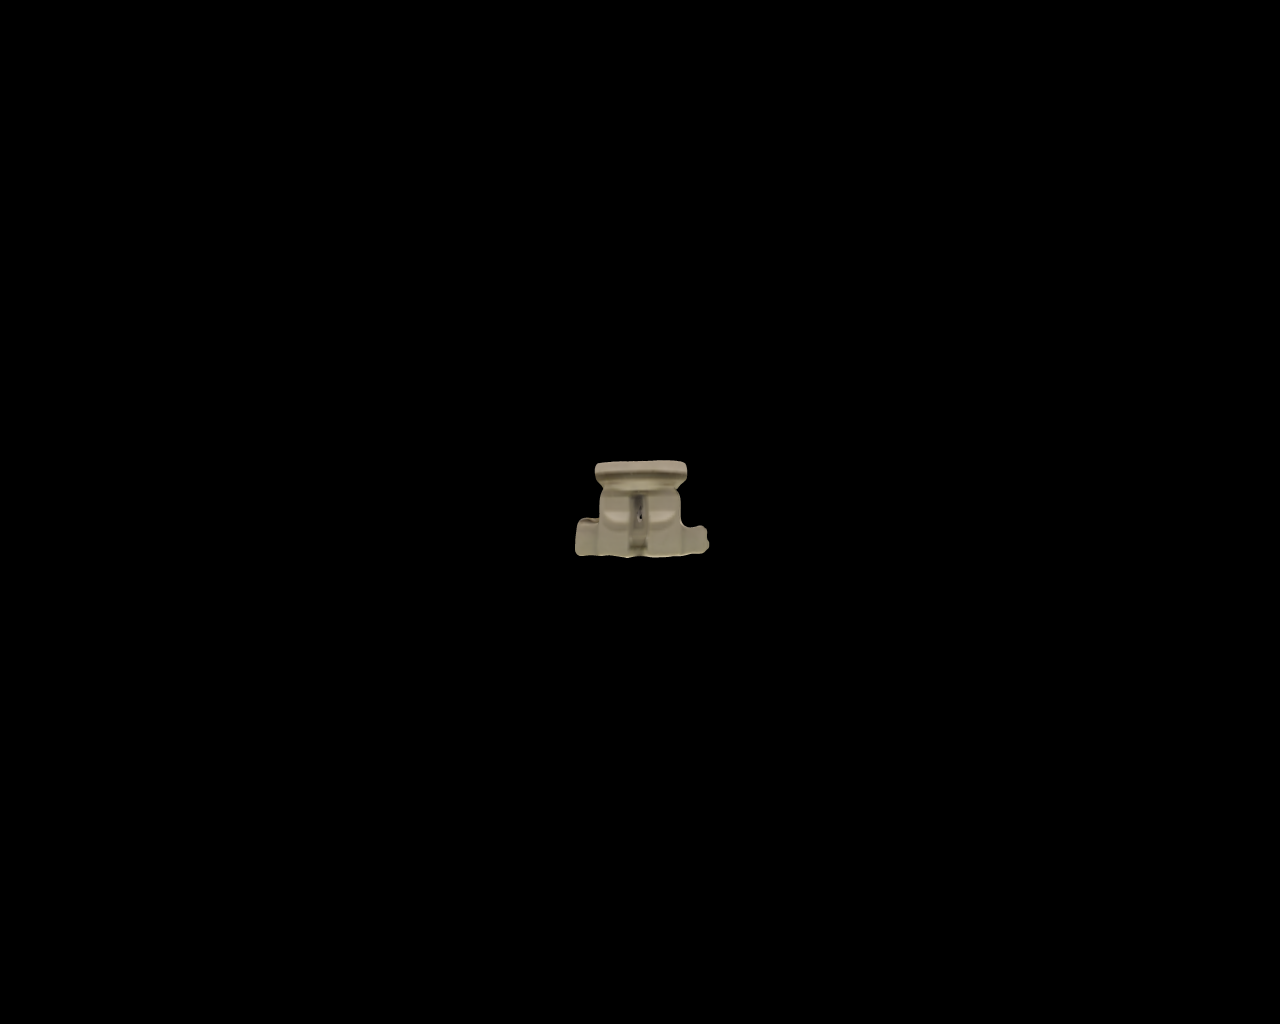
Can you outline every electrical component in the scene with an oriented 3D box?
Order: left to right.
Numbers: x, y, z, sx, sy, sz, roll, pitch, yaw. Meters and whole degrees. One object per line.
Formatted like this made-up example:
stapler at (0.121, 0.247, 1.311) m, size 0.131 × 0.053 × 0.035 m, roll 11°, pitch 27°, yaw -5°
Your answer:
electrical component at (0.001, -0.003, 0.650) m, size 0.078 × 0.057 × 0.058 m, roll 0°, pitch 0°, yaw 4°
